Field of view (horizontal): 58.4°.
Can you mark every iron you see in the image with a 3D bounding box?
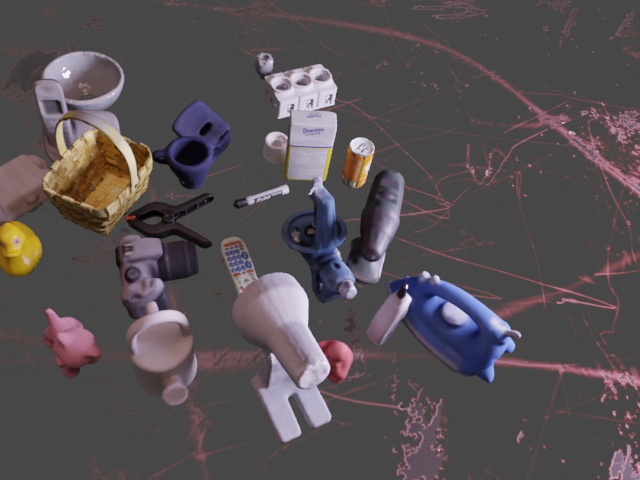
[{"bbox_3d":[0.235,0.129,1.030,0.258,0.141,0.119,38,59,15],"label":"iron"}]

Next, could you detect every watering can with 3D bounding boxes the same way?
[{"bbox_3d":[-0.242,0.171,0.890,0.101,0.194,0.172,-36,69,-28],"label":"watering can"}]

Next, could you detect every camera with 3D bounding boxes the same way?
[{"bbox_3d":[-0.286,0.050,1.020,0.137,0.101,0.143,-9,59,-15],"label":"camera"}]

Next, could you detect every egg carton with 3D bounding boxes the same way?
[{"bbox_3d":[-0.571,-0.095,1.087,0.107,0.069,0.150,39,59,16],"label":"egg carton"}]

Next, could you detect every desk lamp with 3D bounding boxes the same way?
[{"bbox_3d":[-0.051,0.183,0.903,0.118,0.213,0.203,-21,62,-21],"label":"desk lamp"}]

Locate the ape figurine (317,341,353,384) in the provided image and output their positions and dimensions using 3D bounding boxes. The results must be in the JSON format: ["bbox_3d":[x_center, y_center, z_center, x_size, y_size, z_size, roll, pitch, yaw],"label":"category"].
[{"bbox_3d":[0.025,0.200,0.977,0.076,0.092,0.077,-14,60,-18],"label":"ape figurine"}]

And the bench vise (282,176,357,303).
[{"bbox_3d":[0.018,-0.003,1.034,0.207,0.220,0.122,42,60,18],"label":"bench vise"}]

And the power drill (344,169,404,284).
[{"bbox_3d":[0.101,-0.009,1.059,0.075,0.208,0.230,16,56,2],"label":"power drill"}]

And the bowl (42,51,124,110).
[{"bbox_3d":[-0.510,-0.330,1.250,0.167,0.075,0.167,5,56,-6],"label":"bowl"}]

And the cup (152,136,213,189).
[{"bbox_3d":[-0.275,-0.147,1.156,0.118,0.095,0.091,-2,57,-10],"label":"cup"}]

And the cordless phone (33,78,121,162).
[{"bbox_3d":[-0.476,-0.237,1.127,0.148,0.185,0.094,-7,58,-14],"label":"cordless phone"}]

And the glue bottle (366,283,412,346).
[{"bbox_3d":[0.128,0.121,0.998,0.037,0.173,0.078,41,60,18],"label":"glue bottle"}]

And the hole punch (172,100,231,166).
[{"bbox_3d":[-0.248,-0.229,1.217,0.101,0.091,0.109,25,56,7],"label":"hole punch"}]

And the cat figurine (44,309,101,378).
[{"bbox_3d":[-0.401,0.162,0.916,0.067,0.118,0.127,-34,68,-27],"label":"cat figurine"}]

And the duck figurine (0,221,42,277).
[{"bbox_3d":[-0.544,0.003,1.017,0.078,0.086,0.104,-10,59,-16],"label":"duck figurine"}]
